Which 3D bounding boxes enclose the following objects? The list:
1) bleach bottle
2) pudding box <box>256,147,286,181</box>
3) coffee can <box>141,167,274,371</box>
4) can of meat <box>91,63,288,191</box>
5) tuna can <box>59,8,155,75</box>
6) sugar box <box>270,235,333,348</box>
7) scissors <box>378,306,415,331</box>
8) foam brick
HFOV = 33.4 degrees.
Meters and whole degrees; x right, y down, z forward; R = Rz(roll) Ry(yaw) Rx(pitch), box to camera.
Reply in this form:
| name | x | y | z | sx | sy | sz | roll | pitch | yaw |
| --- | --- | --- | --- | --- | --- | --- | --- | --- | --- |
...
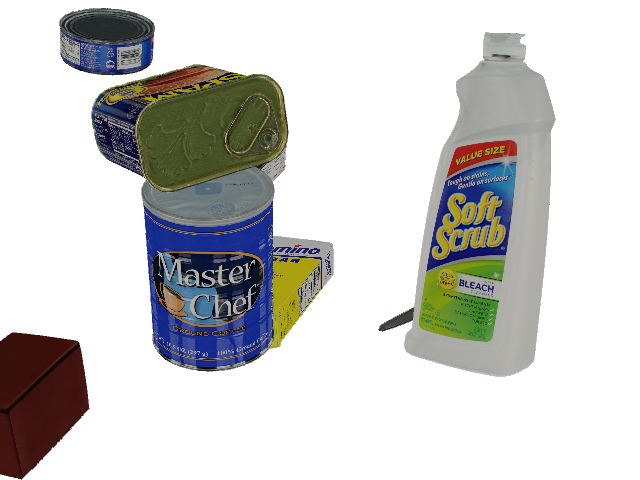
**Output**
| name | x | y | z | sx | sy | sz | roll | pitch | yaw |
| --- | --- | --- | --- | --- | --- | --- | --- | --- | --- |
| bleach bottle | 0.123 | -0.030 | 0.808 | 0.103 | 0.251 | 0.067 | 11 | 15 | 36 |
| pudding box | -0.099 | -0.091 | 1.270 | 0.090 | 0.039 | 0.113 | 7 | 25 | 13 |
| coffee can | -0.088 | 0.019 | 0.859 | 0.103 | 0.140 | 0.103 | 1 | 30 | -1 |
| can of meat | -0.086 | -0.076 | 0.681 | 0.101 | 0.057 | 0.084 | -20 | 24 | -28 |
| tuna can | -0.195 | -0.183 | 0.979 | 0.086 | 0.034 | 0.086 | 6 | 31 | -4 |
| sugar box | -0.056 | 0.048 | 1.103 | 0.093 | 0.048 | 0.176 | 6 | 27 | 17 |
| scissors | 0.122 | 0.048 | 1.109 | 0.201 | 0.016 | 0.096 | -7 | 40 | -30 |
| foam brick | -0.188 | 0.100 | 0.662 | 0.053 | 0.051 | 0.078 | 7 | 28 | 21 |
